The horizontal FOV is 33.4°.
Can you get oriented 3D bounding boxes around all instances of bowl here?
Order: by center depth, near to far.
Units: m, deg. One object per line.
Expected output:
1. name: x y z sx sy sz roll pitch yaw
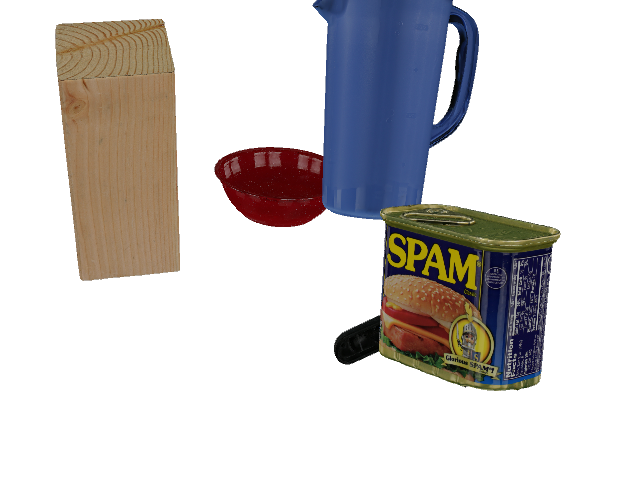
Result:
1. bowl: -0.050 -0.060 1.298 0.162 0.055 0.162 4 26 -2

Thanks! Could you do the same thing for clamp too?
1. clamp: 0.104 0.057 0.831 0.120 0.039 0.171 19 42 37

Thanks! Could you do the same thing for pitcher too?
1. pitcher: 0.075 -0.148 1.150 0.149 0.243 0.144 9 10 25

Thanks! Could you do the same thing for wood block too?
1. wood block: -0.171 -0.074 0.911 0.090 0.206 0.090 -5 41 -11

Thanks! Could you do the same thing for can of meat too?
1. can of meat: 0.078 0.030 0.590 0.057 0.084 0.102 -8 16 -39
